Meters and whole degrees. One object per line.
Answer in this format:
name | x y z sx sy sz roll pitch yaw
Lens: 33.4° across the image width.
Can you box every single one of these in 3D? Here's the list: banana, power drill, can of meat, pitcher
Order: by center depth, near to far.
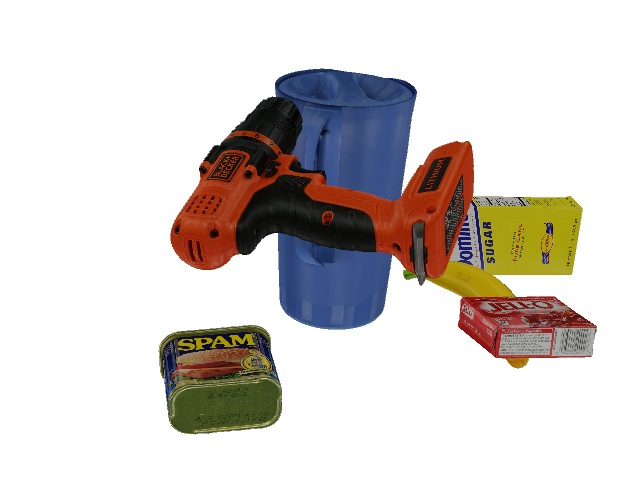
power drill | 0.009 -0.040 0.748 0.188 0.057 0.184 5 41 19
can of meat | -0.087 0.122 0.930 0.102 0.057 0.084 -4 27 -10
pitcher | 0.014 -0.036 1.035 0.149 0.243 0.145 -8 26 -25
banana | 0.169 0.068 1.118 0.069 0.037 0.198 -36 39 -13

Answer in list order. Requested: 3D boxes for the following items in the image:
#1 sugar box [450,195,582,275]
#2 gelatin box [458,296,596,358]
sugar box | 0.223 -0.005 1.298 0.176 0.093 0.048 -2 23 -10
gelatin box | 0.166 0.069 0.866 0.089 0.030 0.073 1 15 -16
